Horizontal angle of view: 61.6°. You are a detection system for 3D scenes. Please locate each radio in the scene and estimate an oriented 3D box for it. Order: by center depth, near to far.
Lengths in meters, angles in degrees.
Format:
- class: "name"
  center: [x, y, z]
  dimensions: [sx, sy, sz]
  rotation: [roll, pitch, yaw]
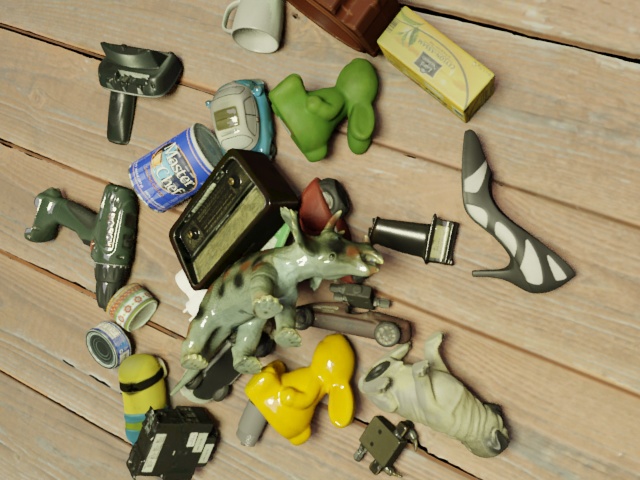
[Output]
- class: "radio"
  center: [-0.149, -0.033, 0.876]
  dimensions: [0.229, 0.073, 0.131]
  rotation: [-45, 65, 28]

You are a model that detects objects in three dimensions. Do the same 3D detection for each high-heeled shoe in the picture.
- class: "high-heeled shoe"
  center: [0.283, -0.044, 0.778]
  dimensions: [0.145, 0.086, 0.248]
  rotation: [-5, 92, 15]

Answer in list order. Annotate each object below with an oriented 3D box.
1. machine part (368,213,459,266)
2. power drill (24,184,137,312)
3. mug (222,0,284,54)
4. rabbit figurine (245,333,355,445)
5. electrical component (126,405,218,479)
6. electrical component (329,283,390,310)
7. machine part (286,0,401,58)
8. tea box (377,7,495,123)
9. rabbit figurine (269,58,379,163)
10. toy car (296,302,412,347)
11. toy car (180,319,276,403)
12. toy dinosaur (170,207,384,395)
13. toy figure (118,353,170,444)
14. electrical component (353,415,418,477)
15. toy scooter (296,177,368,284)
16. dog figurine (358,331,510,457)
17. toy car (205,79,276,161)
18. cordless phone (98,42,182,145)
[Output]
- class: "machine part"
  center: [0.144, -0.005, 0.842]
  dimensions: [0.139, 0.039, 0.084]
  rotation: [8, 100, 16]
- class: "power drill"
  center: [-0.444, -0.002, 1.004]
  dimensions: [0.208, 0.086, 0.232]
  rotation: [17, 93, 21]
- class: "mug"
  center: [-0.109, -0.383, 0.910]
  dimensions: [0.110, 0.080, 0.107]
  rotation: [9, 80, 24]
- class: "rabbit figurine"
  center: [-0.010, 0.228, 0.849]
  dimensions: [0.173, 0.121, 0.162]
  rotation: [-42, 71, -7]
- class: "electrical component"
  center: [-0.243, 0.343, 0.909]
  dimensions: [0.058, 0.134, 0.114]
  rotation: [33, 100, 51]
- class: "electrical component"
  center: [0.064, 0.089, 0.850]
  dimensions: [0.094, 0.063, 0.021]
  rotation: [9, 66, 16]
- class: "machine part"
  center: [0.016, -0.369, 0.801]
  dimensions: [0.202, 0.201, 0.087]
  rotation: [38, 102, 14]
- class: "tea box"
  center: [0.175, -0.259, 0.805]
  dimensions: [0.170, 0.098, 0.068]
  rotation: [44, 102, 11]
- class: "rabbit figurine"
  center: [0.026, -0.212, 0.845]
  dimensions: [0.170, 0.121, 0.159]
  rotation: [-34, 83, -1]
- class: "toy car"
  center: [0.044, 0.126, 0.844]
  dimensions: [0.202, 0.089, 0.053]
  rotation: [9, 92, 19]
- class: "toy car"
  center: [-0.156, 0.201, 0.912]
  dimensions: [0.201, 0.073, 0.056]
  rotation: [-46, 33, 11]
- class: "toy dinosaur"
  center: [-0.106, 0.085, 0.809]
  dimensions: [0.405, 0.131, 0.192]
  rotation: [-30, 36, 30]
- class: "toy figure"
  center: [-0.308, 0.291, 0.950]
  dimensions: [0.082, 0.089, 0.180]
  rotation: [-4, 84, -6]
- class: "electrical component"
  center: [0.107, 0.323, 0.847]
  dimensions: [0.078, 0.045, 0.102]
  rotation: [31, 96, 44]
- class: "toy scooter"
  center: [-0.002, -0.003, 0.870]
  dimensions: [0.135, 0.075, 0.184]
  rotation: [-24, 86, 19]
- class: "dog figurine"
  center: [0.168, 0.255, 0.807]
  dimensions: [0.172, 0.121, 0.190]
  rotation: [-28, 100, 48]
- class: "toy car"
  center: [-0.139, -0.197, 0.900]
  dimensions: [0.109, 0.103, 0.161]
  rotation: [-9, 85, 18]
- class: "cordless phone"
  center: [-0.337, -0.259, 0.985]
  dimensions: [0.147, 0.089, 0.184]
  rotation: [15, 105, 16]
